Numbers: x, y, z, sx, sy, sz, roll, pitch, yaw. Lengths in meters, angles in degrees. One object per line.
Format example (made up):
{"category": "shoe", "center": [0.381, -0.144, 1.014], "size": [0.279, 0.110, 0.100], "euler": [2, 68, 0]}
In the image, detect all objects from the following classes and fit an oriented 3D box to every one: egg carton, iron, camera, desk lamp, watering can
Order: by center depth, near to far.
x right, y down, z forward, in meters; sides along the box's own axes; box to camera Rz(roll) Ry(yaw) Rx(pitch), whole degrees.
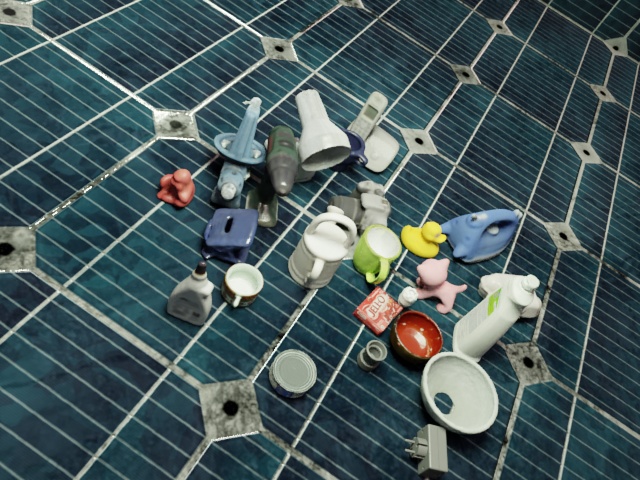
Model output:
{"category": "watering can", "center": [0.009, 0.003, 1.186], "size": [0.101, 0.194, 0.172], "euler": [5, 52, -21]}
{"category": "desk lamp", "center": [-0.032, -0.228, 1.337], "size": [0.118, 0.213, 0.203], "euler": [-10, 59, -31]}
{"category": "camera", "center": [0.090, -0.081, 1.354], "size": [0.137, 0.100, 0.143], "euler": [11, 50, -17]}
{"category": "egg carton", "center": [0.456, 0.137, 1.377], "size": [0.151, 0.069, 0.107], "euler": [6, 52, -21]}
{"category": "iron", "center": [0.433, -0.034, 1.452], "size": [0.259, 0.141, 0.118], "euler": [-10, 59, -31]}

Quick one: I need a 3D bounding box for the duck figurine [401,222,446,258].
{"category": "duck figurine", "center": [0.255, -0.012, 1.388], "size": [0.104, 0.086, 0.077], "euler": [27, 47, -3]}

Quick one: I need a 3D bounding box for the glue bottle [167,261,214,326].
{"category": "glue bottle", "center": [-0.224, 0.090, 1.023], "size": [0.078, 0.173, 0.037], "euler": [24, 48, -6]}

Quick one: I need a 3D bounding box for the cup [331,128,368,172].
{"category": "cup", "center": [0.067, -0.211, 1.450], "size": [0.117, 0.095, 0.092], "euler": [46, 49, 14]}

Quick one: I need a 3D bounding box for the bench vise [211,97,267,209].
{"category": "bench vise", "center": [-0.162, -0.184, 1.236], "size": [0.122, 0.219, 0.207], "euler": [3, 53, -23]}

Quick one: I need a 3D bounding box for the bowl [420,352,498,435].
{"category": "bowl", "center": [0.265, 0.315, 1.143], "size": [0.168, 0.074, 0.167], "euler": [13, 50, -16]}

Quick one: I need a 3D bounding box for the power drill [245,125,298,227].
{"category": "power drill", "center": [-0.099, -0.126, 1.228], "size": [0.076, 0.208, 0.229], "euler": [12, 50, -16]}

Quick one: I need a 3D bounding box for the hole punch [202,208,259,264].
{"category": "hole punch", "center": [-0.184, -0.015, 1.180], "size": [0.101, 0.091, 0.108], "euler": [17, 49, -12]}

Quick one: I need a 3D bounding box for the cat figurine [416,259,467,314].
{"category": "cat figurine", "center": [0.268, 0.092, 1.291], "size": [0.128, 0.117, 0.067], "euler": [29, 47, -2]}

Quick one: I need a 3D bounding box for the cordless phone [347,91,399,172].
{"category": "cordless phone", "center": [0.148, -0.280, 1.482], "size": [0.147, 0.185, 0.094], "euler": [34, 47, 3]}

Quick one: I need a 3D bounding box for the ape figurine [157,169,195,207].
{"category": "ape figurine", "center": [-0.296, -0.115, 1.205], "size": [0.076, 0.092, 0.077], "euler": [-13, 61, -32]}
